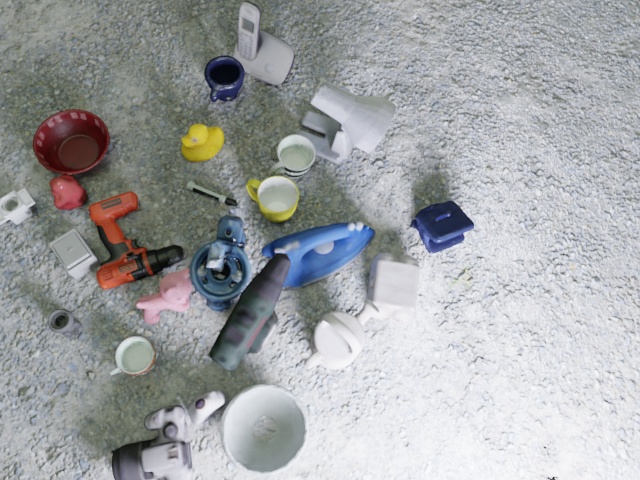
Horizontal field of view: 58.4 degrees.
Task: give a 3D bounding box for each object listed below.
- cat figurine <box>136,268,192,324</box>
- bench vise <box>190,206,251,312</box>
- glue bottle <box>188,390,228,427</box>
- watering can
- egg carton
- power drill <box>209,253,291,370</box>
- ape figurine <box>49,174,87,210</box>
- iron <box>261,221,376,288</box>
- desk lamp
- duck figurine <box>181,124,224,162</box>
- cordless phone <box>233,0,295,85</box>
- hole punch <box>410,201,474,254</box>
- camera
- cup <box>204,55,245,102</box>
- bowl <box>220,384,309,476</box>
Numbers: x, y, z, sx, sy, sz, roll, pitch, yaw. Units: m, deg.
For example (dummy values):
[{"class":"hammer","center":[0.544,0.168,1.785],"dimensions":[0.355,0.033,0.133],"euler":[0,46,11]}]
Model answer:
[{"class":"cat figurine","center":[-0.309,0.109,1.151],"dimensions":[0.128,0.118,0.067],"euler":[-24,74,-13]},{"class":"bench vise","center":[-0.203,0.022,1.137],"dimensions":[0.121,0.220,0.207],"euler":[-8,71,-7]},{"class":"glue bottle","center":[-0.212,0.308,1.061],"dimensions":[0.078,0.173,0.037],"euler":[-37,77,-16]},{"class":"watering can","center":[0.040,0.183,1.116],"dimensions":[0.101,0.194,0.173],"euler":[26,70,5]},{"class":"egg carton","center":[0.155,0.101,1.222],"dimensions":[0.107,0.069,0.150],"euler":[8,70,-2]},{"class":"power drill","center":[-0.128,0.147,1.106],"dimensions":[0.075,0.208,0.230],"euler":[29,71,6]},{"class":"ape figurine","center":[-0.544,-0.107,1.220],"dimensions":[0.076,0.092,0.078],"euler":[23,70,3]},{"class":"iron","center":[0.011,0.004,1.204],"dimensions":[0.258,0.141,0.118],"euler":[-21,74,-12]},{"class":"desk lamp","center":[0.050,-0.257,1.262],"dimensions":[0.203,0.213,0.118],"euler":[22,70,3]},{"class":"duck figurine","center":[-0.267,-0.231,1.292],"dimensions":[0.105,0.086,0.077],"euler":[-32,76,-15]},{"class":"cordless phone","center":[-0.131,-0.460,1.332],"dimensions":[0.147,0.185,0.094],"euler":[25,70,4]},{"class":"hole punch","center":[0.269,-0.036,1.269],"dimensions":[0.109,0.091,0.101],"euler":[-22,74,-12]},{"class":"camera","center":[-0.313,0.389,1.061],"dimensions":[0.137,0.101,0.143],"euler":[-9,72,-8]},{"class":"cup","center":[-0.224,-0.356,1.335],"dimensions":[0.091,0.095,0.118],"euler":[19,70,2]},{"class":"bowl","center":[-0.105,0.364,1.103],"dimensions":[0.167,0.075,0.167],"euler":[2,70,-4]}]
